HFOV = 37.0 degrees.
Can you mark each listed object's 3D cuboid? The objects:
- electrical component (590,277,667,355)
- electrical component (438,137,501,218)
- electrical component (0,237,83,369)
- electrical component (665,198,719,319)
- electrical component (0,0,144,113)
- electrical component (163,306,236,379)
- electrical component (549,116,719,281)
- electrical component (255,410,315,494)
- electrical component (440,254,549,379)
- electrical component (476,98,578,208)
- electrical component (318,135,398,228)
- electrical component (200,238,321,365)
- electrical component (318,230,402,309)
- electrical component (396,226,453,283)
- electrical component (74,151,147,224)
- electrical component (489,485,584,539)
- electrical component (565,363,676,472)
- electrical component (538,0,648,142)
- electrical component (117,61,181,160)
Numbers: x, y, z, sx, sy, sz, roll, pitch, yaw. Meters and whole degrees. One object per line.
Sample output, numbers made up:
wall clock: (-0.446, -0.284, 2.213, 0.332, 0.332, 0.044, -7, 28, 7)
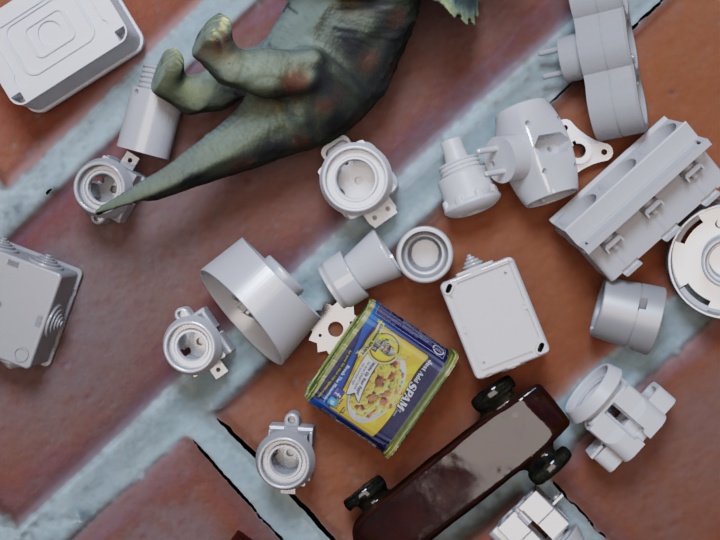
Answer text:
electrical component: (0.212, 0.035, 0.854, 0.047, 0.055, 0.055, 15, 93, 7)
electrical component: (0.083, -0.075, 0.864, 0.048, 0.048, 0.062, -19, 84, 5)
electrical component: (-0.291, 0.027, 0.891, 0.100, 0.048, 0.099, 21, 94, 3)
electrical component: (0.293, -0.008, 0.854, 0.099, 0.064, 0.099, 1, 95, 18)
electrical component: (-0.243, -0.188, 0.874, 0.113, 0.057, 0.078, -31, 90, 5)
electrical component: (-0.133, 0.060, 0.878, 0.048, 0.055, 0.066, -35, 90, 5)
electrical component: (0.219, -0.054, 0.841, 0.121, 0.078, 0.063, -42, 104, 5)
electrical component: (-0.059, 0.152, 0.877, 0.048, 0.055, 0.066, 3, 93, 4)
electrical component: (0.105, 0.033, 0.861, 0.062, 0.061, 0.096, -22, 83, 4)
electrical component: (0.125, -0.089, 0.844, 0.079, 0.043, 0.077, -13, 80, -32)
electrical component: (-0.002, -0.072, 0.862, 0.058, 0.057, 0.078, -35, 90, 5)
electrical component: (-0.081, 0.024, 0.854, 0.064, 0.099, 0.099, -44, 89, -2)
electrical component: (0.000, 0.000, 0.871, 0.055, 0.045, 0.045, -32, 90, 5)
electrical component: (0.052, -0.013, 0.862, 0.045, 0.055, 0.045, 0, 92, 4)
electrical component: (-0.204, -0.066, 0.877, 0.048, 0.055, 0.066, 32, 94, 2)
electrical component: (0.147, 0.211, 0.871, 0.066, 0.048, 0.055, -46, 81, 4)
electrical component: (0.202, 0.112, 0.857, 0.057, 0.058, 0.078, 41, 95, -1)
electrical component: (0.178, -0.170, 0.849, 0.074, 0.052, 0.138, -10, 92, 22)
electrical component: (-0.167, -0.135, 0.878, 0.043, 0.043, 0.081, 16, 93, 3)
